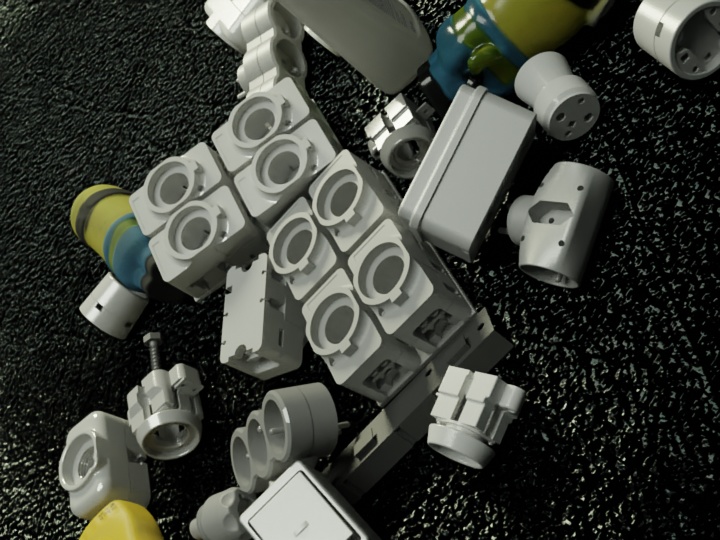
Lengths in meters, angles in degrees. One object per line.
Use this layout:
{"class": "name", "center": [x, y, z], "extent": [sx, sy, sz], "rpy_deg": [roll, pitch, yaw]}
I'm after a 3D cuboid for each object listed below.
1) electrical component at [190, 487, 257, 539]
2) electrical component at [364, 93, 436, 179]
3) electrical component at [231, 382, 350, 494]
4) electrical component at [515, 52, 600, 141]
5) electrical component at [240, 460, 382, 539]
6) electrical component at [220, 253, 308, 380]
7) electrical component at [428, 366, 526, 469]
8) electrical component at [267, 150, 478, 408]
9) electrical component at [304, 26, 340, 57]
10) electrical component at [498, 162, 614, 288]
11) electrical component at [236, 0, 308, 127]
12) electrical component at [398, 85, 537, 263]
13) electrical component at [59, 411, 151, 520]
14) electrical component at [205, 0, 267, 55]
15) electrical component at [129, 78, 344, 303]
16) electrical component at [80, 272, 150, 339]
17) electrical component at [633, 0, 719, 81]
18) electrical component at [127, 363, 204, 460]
{"class": "electrical component", "center": [-0.110, 0.200, 0.862], "extent": [0.062, 0.043, 0.043], "rpy_deg": [-27, 51, 35]}
{"class": "electrical component", "center": [0.037, -0.107, 0.886], "extent": [0.066, 0.048, 0.055], "rpy_deg": [-43, 36, 20]}
{"class": "electrical component", "center": [-0.044, 0.126, 0.815], "extent": [0.138, 0.074, 0.052], "rpy_deg": [-50, 52, 56]}
{"class": "electrical component", "center": [0.145, -0.127, 0.789], "extent": [0.045, 0.045, 0.055], "rpy_deg": [-44, 44, 18]}
{"class": "electrical component", "center": [-0.037, 0.181, 0.755], "extent": [0.062, 0.061, 0.096], "rpy_deg": [-44, 62, -4]}
{"class": "electrical component", "center": [-0.078, 0.041, 0.909], "extent": [0.050, 0.056, 0.089], "rpy_deg": [-22, 54, 36]}
{"class": "electrical component", "center": [0.076, 0.101, 0.730], "extent": [0.066, 0.048, 0.055], "rpy_deg": [8, 67, 47]}
{"class": "electrical component", "center": [0.000, 0.000, 0.851], "extent": [0.105, 0.060, 0.186], "rpy_deg": [-46, 43, 16]}
{"class": "electrical component", "center": [-0.020, -0.254, 1.025], "extent": [0.077, 0.044, 0.079], "rpy_deg": [-50, 42, 12]}
{"class": "electrical component", "center": [0.130, -0.033, 0.752], "extent": [0.079, 0.043, 0.077], "rpy_deg": [10, 76, 47]}
{"class": "electrical component", "center": [-0.094, -0.191, 1.049], "extent": [0.074, 0.052, 0.138], "rpy_deg": [-23, 62, 35]}
{"class": "electrical component", "center": [0.079, -0.070, 0.785], "extent": [0.057, 0.078, 0.113], "rpy_deg": [26, 87, 10]}
{"class": "electrical component", "center": [-0.234, 0.181, 0.984], "extent": [0.054, 0.059, 0.095], "rpy_deg": [-38, 46, 24]}
{"class": "electrical component", "center": [-0.121, -0.264, 1.125], "extent": [0.059, 0.054, 0.095], "rpy_deg": [-50, 42, 12]}
{"class": "electrical component", "center": [-0.106, -0.073, 0.954], "extent": [0.186, 0.060, 0.105], "rpy_deg": [-36, 59, 10]}
{"class": "electrical component", "center": [-0.246, 0.035, 1.083], "extent": [0.047, 0.055, 0.055], "rpy_deg": [-54, 41, 3]}
{"class": "electrical component", "center": [0.219, -0.163, 0.729], "extent": [0.055, 0.055, 0.047], "rpy_deg": [-51, 38, 11]}
{"class": "electrical component", "center": [-0.171, 0.129, 0.952], "extent": [0.078, 0.058, 0.057], "rpy_deg": [-43, 41, 20]}
